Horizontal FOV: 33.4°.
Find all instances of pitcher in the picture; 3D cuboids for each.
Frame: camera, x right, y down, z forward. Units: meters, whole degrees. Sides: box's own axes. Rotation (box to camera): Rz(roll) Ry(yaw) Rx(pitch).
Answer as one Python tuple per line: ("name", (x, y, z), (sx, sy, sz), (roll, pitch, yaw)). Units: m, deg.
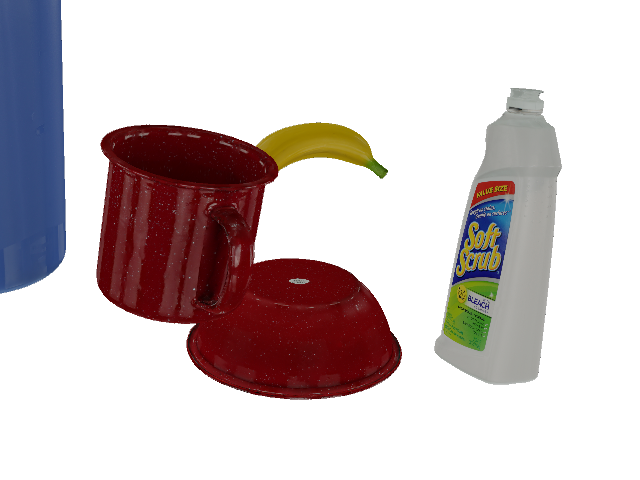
("pitcher", (-0.232, -0.087, 0.674), (0.149, 0.243, 0.145), (-3, 26, -11))

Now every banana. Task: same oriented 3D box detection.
("banana", (-0.011, -0.095, 1.131), (0.197, 0.037, 0.070), (-7, 49, -40))

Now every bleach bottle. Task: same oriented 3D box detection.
("bleach bottle", (0.160, -0.007, 0.934), (0.068, 0.251, 0.103), (-2, 14, -27))

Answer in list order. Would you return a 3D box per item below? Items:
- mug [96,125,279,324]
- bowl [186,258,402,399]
("mug", (-0.068, -0.003, 0.560), (0.093, 0.081, 0.117), (-5, 27, -36))
("bowl", (-0.018, 0.055, 0.789), (0.162, 0.055, 0.162), (3, 21, -1))
